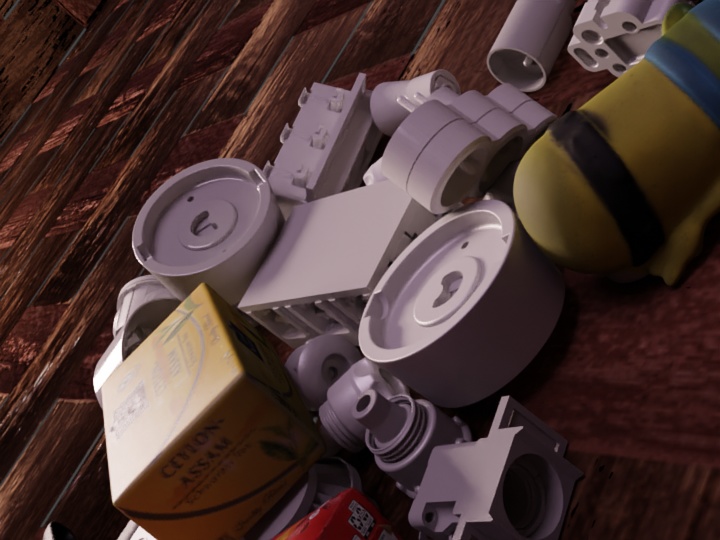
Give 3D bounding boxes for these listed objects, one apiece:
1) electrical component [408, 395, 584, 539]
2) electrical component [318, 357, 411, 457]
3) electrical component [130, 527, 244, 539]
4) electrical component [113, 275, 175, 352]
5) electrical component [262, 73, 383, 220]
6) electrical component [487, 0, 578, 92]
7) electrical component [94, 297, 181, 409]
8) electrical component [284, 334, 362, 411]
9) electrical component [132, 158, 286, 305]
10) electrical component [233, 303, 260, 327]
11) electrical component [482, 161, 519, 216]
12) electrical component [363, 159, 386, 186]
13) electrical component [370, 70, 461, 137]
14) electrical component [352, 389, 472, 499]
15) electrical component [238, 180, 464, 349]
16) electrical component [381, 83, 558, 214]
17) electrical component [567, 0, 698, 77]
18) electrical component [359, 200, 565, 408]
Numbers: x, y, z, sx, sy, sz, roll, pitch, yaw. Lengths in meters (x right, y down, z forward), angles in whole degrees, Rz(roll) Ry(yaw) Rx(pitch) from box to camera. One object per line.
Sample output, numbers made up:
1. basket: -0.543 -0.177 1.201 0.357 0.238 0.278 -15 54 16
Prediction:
1. electrical component: 0.059 0.103 0.487 0.064 0.042 0.081 -18 40 51
2. electrical component: -0.003 0.083 0.614 0.062 0.043 0.043 -44 26 15
3. electrical component: -0.101 0.171 0.644 0.080 0.051 0.080 -38 28 24
4. electrical component: -0.162 0.046 0.882 0.080 0.080 0.051 -33 36 32
5. electrical component: -0.030 -0.088 0.848 0.078 0.063 0.121 89 -161 -56
6. electrical component: 0.124 -0.168 0.746 0.043 0.043 0.081 -9 47 54
7. electrical component: -0.141 0.078 0.783 0.064 0.099 0.099 -43 26 30
8. electrical component: -0.029 0.068 0.677 0.062 0.048 0.048 -22 37 57
9. electrical component: -0.103 -0.021 0.783 0.108 0.060 0.108 -12 49 15
10. electrical component: -0.100 0.020 0.841 0.057 0.058 0.078 -20 39 52
11. electrical component: 0.103 -0.049 0.619 0.062 0.043 0.043 -51 25 -4
12. electrical component: 0.037 -0.070 0.755 0.062 0.043 0.043 -40 27 18
13. electrical component: 0.045 -0.130 0.827 0.065 0.044 0.044 -10 46 47
14. electrical component: 0.023 0.084 0.547 0.048 0.062 0.048 -37 28 24
15. electrical component: 0.000 0.000 0.699 0.150 0.062 0.089 -10 46 54
16. electrical component: 0.055 -0.083 0.633 0.138 0.074 0.052 -23 -34 -52
17. electrical component: 0.168 -0.155 0.642 0.078 0.058 0.057 -4 54 57
18. electrical component: 0.059 0.023 0.571 0.108 0.060 0.108 -39 24 21
